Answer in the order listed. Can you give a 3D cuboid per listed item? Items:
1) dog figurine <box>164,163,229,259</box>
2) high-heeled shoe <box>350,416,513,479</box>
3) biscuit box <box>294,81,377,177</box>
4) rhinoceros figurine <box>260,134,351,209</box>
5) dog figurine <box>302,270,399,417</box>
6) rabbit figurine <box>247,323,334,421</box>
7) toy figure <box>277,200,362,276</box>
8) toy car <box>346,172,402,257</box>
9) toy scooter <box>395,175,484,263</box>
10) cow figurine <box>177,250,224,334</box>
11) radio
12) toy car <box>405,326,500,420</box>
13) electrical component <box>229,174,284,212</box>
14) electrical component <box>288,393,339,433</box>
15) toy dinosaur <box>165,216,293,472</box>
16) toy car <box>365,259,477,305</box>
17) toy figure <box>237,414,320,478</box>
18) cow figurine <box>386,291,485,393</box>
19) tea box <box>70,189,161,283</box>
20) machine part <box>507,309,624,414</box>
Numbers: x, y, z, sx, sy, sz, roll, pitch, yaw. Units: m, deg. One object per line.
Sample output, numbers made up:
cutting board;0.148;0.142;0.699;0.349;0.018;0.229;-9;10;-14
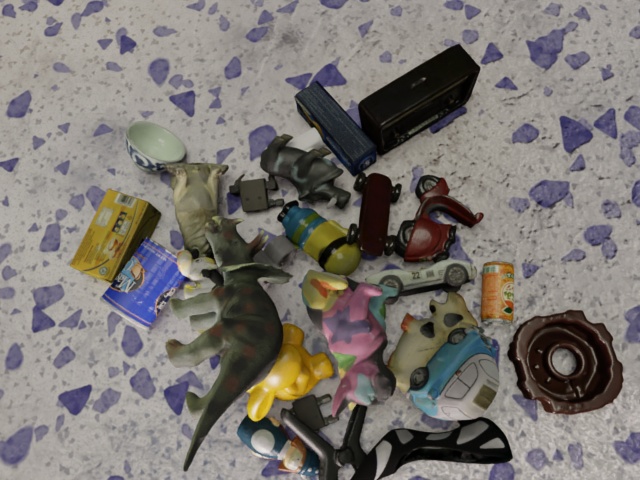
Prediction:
dog figurine;-0.240;-0.052;1.046;0.121;0.172;0.190;1;104;-7
high-heeled shoe;0.179;0.352;0.847;0.249;0.086;0.145;-31;52;-23
biscuit box;0.031;-0.223;1.079;0.063;0.059;0.203;-36;71;-7
rhinoceros figurine;-0.025;-0.126;1.023;0.190;0.073;0.112;28;106;2
dog figurine;0.040;0.169;0.878;0.192;0.108;0.219;11;85;25
rabbit figurine;-0.071;0.211;0.888;0.162;0.173;0.122;-33;76;-9
toy figure;-0.004;0.000;0.994;0.180;0.082;0.089;38;43;13
toy car;0.099;-0.047;0.990;0.089;0.053;0.202;17;50;-8
toy scooter;0.222;-0.029;0.989;0.135;0.075;0.184;22;71;11
cow figurine;-0.195;0.089;0.965;0.098;0.068;0.167;-18;106;-10
radio;0.188;-0.266;1.039;0.230;0.131;0.073;-31;72;-5
toy car;0.221;0.220;0.829;0.161;0.109;0.103;-50;35;3
electrical component;-0.127;-0.097;1.066;0.102;0.045;0.078;-13;99;5
electrical component;-0.018;0.304;0.930;0.094;0.021;0.063;-20;71;-2
toy dinosaur;-0.121;0.136;0.811;0.192;0.131;0.405;-22;43;3
toy car;0.179;0.073;0.958;0.202;0.073;0.056;-11;72;3
toy figure;-0.067;0.350;0.905;0.155;0.058;0.064;28;115;12
cow figurine;0.194;0.177;0.917;0.127;0.085;0.195;27;80;12
tea box;-0.396;-0.002;1.048;0.098;0.068;0.169;19;76;12
machine part;0.408;0.204;0.901;0.179;0.056;0.179;-1;72;4
